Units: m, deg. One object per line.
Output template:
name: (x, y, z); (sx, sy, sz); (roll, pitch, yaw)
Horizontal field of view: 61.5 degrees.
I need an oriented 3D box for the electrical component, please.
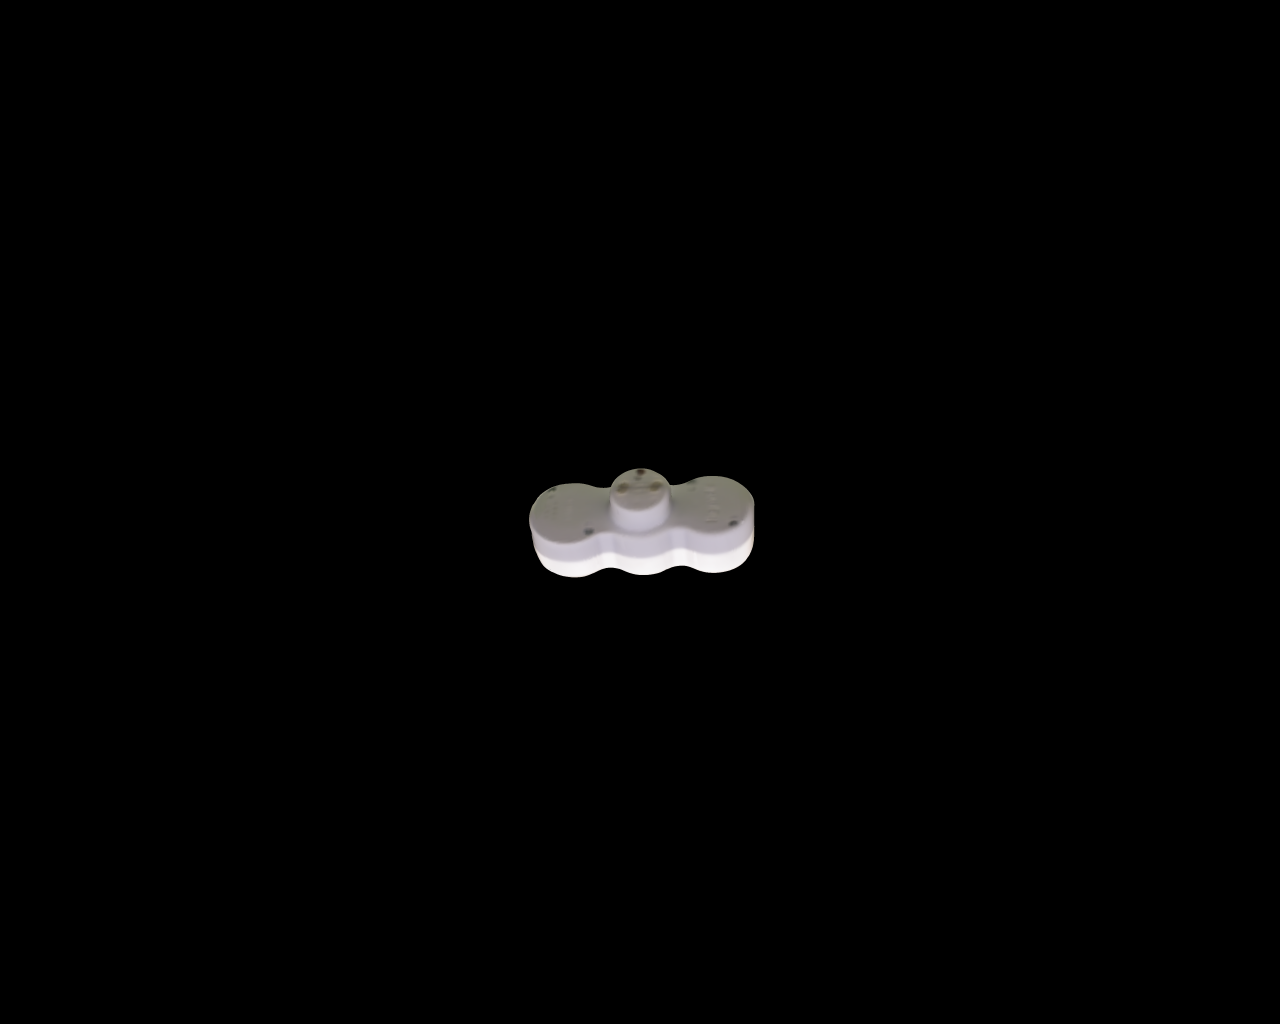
electrical component: (0.001, -0.003, 0.650); (0.138, 0.052, 0.073); (-2, -43, 2)
